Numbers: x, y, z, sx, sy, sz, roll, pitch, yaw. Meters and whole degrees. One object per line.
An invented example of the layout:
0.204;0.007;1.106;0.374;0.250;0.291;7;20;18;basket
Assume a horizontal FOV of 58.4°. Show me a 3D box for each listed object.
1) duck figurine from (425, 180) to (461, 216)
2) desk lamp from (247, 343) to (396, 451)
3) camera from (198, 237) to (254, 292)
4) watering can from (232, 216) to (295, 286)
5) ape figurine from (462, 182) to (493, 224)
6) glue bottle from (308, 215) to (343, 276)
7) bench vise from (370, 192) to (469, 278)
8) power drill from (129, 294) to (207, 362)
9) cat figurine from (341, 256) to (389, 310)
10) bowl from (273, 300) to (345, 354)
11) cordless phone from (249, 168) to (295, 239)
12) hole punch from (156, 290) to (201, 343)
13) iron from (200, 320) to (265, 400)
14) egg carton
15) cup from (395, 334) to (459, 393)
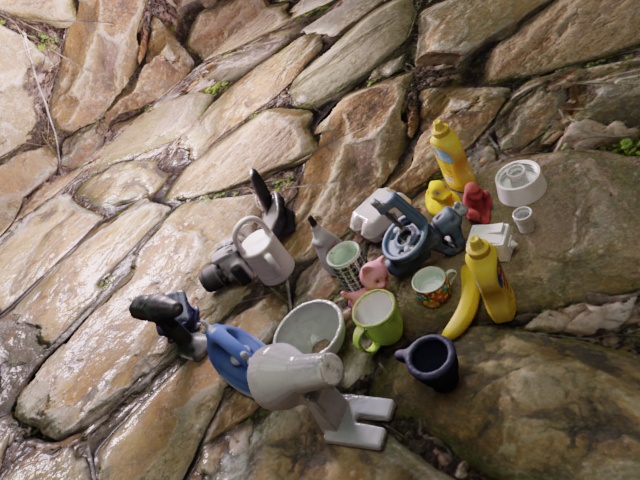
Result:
0.282;-0.106;1.351;0.077;0.086;0.104;-39;37;-7;duck figurine
0.000;0.271;1.030;0.202;0.214;0.118;-5;45;33;desk lamp
-0.264;0.069;1.555;0.137;0.101;0.143;-30;36;5;camera
-0.157;0.018;1.453;0.172;0.195;0.101;11;55;44;watering can
0.347;-0.089;1.278;0.078;0.092;0.076;-40;37;-9;ape figurine
0.012;0.005;1.356;0.037;0.174;0.078;3;50;39;glue bottle
0.203;-0.042;1.226;0.207;0.220;0.121;-40;37;-8;bench vise
-0.353;0.203;1.379;0.228;0.209;0.076;4;51;40;power drill
0.103;0.097;1.231;0.128;0.118;0.067;-33;36;1;cat figurine
-0.011;0.213;1.222;0.167;0.075;0.167;-20;38;17;bowl
-0.151;-0.099;1.588;0.094;0.186;0.147;-28;37;8;cordless phone
-0.378;0.199;1.502;0.108;0.091;0.101;-27;37;10;hole punch
-0.165;0.254;1.236;0.119;0.142;0.257;-48;39;-18;iron
0.150;-0.063;1.417;0.150;0.070;0.107;-43;37;-12;egg carton
0.198;0.230;1.026;0.117;0.095;0.092;-3;46;35;cup
